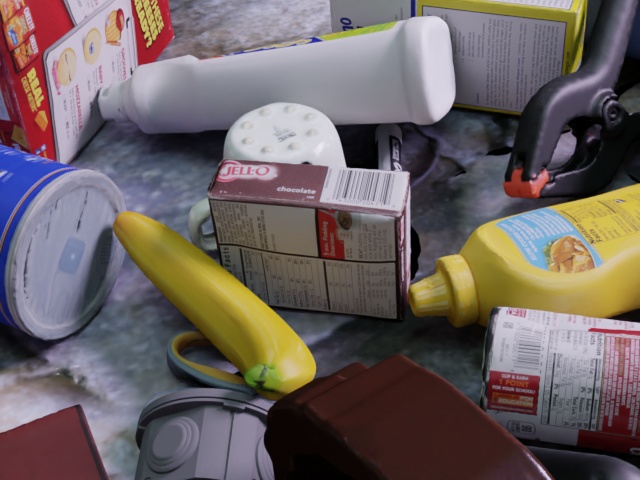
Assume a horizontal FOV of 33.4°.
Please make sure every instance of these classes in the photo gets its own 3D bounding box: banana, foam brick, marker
[{"bbox_3d":[-0.053,0.038,0.585,0.037,0.069,0.198,-45,39,-7],"label":"banana"},{"bbox_3d":[-0.126,0.131,0.523,0.051,0.053,0.078,-20,43,-15],"label":"foam brick"},{"bbox_3d":[0.046,-0.035,0.708,0.020,0.020,0.121,-2,43,5],"label":"marker"}]

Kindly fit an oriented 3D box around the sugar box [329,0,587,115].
[{"bbox_3d":[0.097,-0.143,0.765,0.176,0.093,0.048,13,45,19],"label":"sugar box"}]

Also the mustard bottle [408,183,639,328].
[{"bbox_3d":[0.144,0.013,0.614,0.191,0.058,0.096,-13,29,-7],"label":"mustard bottle"}]

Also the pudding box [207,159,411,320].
[{"bbox_3d":[-0.004,0.001,0.623,0.113,0.090,0.039,6,45,12],"label":"pudding box"}]

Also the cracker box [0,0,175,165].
[{"bbox_3d":[-0.190,-0.163,0.767,0.072,0.164,0.213,12,45,15],"label":"cracker box"}]

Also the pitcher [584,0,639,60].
[{"bbox_3d":[0.264,-0.185,0.761,0.243,0.145,0.149,22,46,23],"label":"pitcher"}]

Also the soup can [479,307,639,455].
[{"bbox_3d":[0.136,0.072,0.545,0.102,0.068,0.068,6,44,13],"label":"soup can"}]

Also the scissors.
[{"bbox_3d":[-0.009,0.100,0.566,0.202,0.016,0.096,21,43,26],"label":"scissors"}]

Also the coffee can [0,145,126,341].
[{"bbox_3d":[-0.203,-0.009,0.646,0.140,0.103,0.102,17,47,23],"label":"coffee can"}]

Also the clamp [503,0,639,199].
[{"bbox_3d":[0.179,-0.093,0.696,0.171,0.120,0.039,-34,11,-25],"label":"clamp"}]

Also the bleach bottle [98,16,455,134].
[{"bbox_3d":[-0.039,-0.105,0.736,0.251,0.068,0.102,-4,13,18],"label":"bleach bottle"}]

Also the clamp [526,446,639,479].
[{"bbox_3d":[0.076,0.105,0.470,0.210,0.164,0.036,24,68,39],"label":"clamp"}]
